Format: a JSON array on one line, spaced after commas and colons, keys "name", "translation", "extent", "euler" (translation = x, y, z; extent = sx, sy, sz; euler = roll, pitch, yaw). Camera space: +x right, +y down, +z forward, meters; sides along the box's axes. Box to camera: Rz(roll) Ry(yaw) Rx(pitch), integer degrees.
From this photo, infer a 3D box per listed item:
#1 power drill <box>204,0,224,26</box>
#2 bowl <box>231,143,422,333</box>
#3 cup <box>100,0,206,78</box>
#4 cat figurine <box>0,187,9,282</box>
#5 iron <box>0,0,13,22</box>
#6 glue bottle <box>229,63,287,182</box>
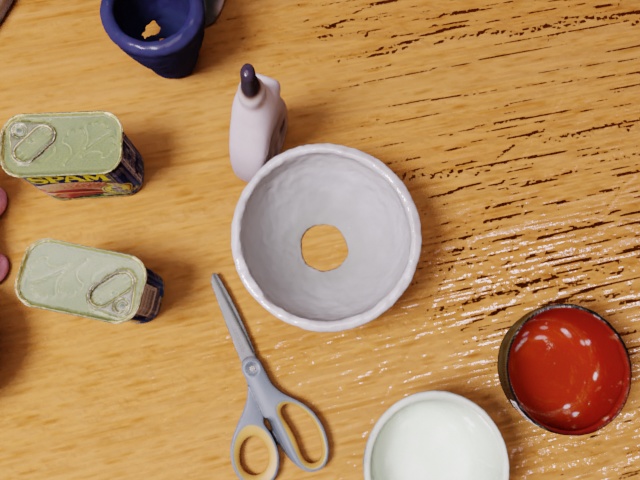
[{"name": "power drill", "translation": [-0.127, -0.291, 0.509], "extent": [0.075, 0.208, 0.230], "euler": [22, 79, 2]}, {"name": "bowl", "translation": [0.005, 0.002, 0.526], "extent": [0.167, 0.074, 0.167], "euler": [1, 79, -3]}, {"name": "cup", "translation": [-0.152, -0.210, 0.549], "extent": [0.091, 0.095, 0.118], "euler": [-6, 79, -4]}, {"name": "cat figurine", "translation": [-0.329, -0.027, 0.492], "extent": [0.067, 0.117, 0.128], "euler": [-9, 79, -4]}, {"name": "iron", "translation": [-0.393, -0.224, 0.516], "extent": [0.118, 0.141, 0.258], "euler": [23, 79, 2]}, {"name": "glue bottle", "translation": [-0.055, -0.106, 0.494], "extent": [0.037, 0.173, 0.078], "euler": [19, 78, 1]}]
